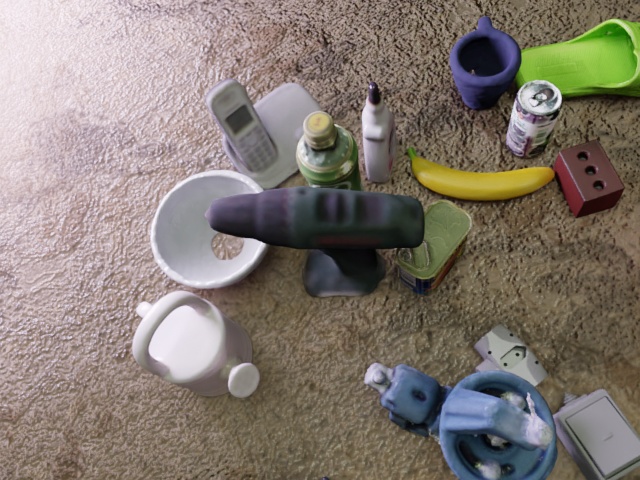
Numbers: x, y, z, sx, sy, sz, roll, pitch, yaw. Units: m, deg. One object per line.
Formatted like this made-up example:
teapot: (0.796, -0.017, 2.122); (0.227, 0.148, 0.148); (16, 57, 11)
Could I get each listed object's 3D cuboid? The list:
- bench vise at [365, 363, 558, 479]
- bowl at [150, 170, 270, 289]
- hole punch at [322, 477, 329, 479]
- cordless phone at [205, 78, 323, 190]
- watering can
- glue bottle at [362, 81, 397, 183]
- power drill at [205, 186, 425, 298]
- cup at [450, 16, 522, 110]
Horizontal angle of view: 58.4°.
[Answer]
bench vise: (0.140, 0.184, 0.566); (0.207, 0.220, 0.121); (4, 69, 12)
bowl: (-0.135, -0.005, 0.769); (0.167, 0.075, 0.167); (-3, 68, 8)
hole punch: (-0.028, 0.314, 0.613); (0.101, 0.091, 0.108); (-6, 67, 7)
cordless phone: (-0.070, -0.164, 0.762); (0.148, 0.185, 0.094); (-43, 68, -9)
watering can: (-0.143, 0.118, 0.656); (0.172, 0.194, 0.101); (8, 70, 13)
glue bottle: (0.074, -0.145, 0.736); (0.037, 0.173, 0.078); (5, 69, 12)
power drill: (0.006, 0.002, 0.669); (0.229, 0.209, 0.075); (-4, 67, 8)
cup: (0.224, -0.236, 0.791); (0.091, 0.095, 0.118); (0, 68, 10)
